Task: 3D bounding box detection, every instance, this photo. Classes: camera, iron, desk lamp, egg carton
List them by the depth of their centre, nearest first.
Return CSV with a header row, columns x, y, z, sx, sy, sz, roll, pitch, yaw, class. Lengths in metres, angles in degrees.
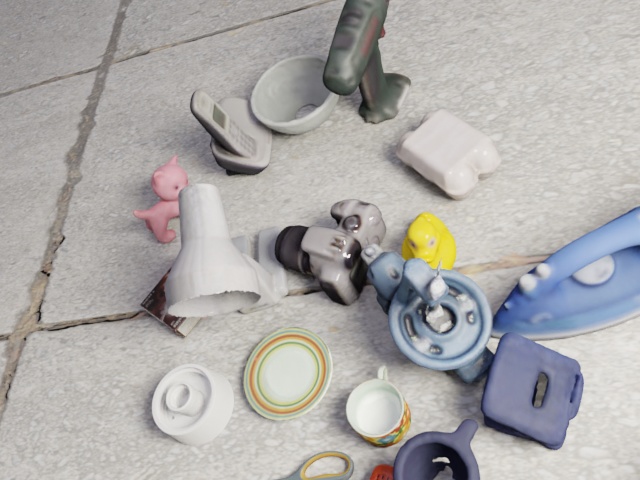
x,y,z,sx,sy,sz,roll,pitch,yaw,class
0.312,0.035,0.675,0.258,0.142,0.118,-27,55,5,iron
-0.132,0.030,0.805,0.117,0.214,0.203,-16,56,12,desk lamp
0.008,0.003,0.837,0.136,0.101,0.143,15,67,28,camera
0.192,-0.130,0.864,0.107,0.070,0.150,-43,55,-7,egg carton

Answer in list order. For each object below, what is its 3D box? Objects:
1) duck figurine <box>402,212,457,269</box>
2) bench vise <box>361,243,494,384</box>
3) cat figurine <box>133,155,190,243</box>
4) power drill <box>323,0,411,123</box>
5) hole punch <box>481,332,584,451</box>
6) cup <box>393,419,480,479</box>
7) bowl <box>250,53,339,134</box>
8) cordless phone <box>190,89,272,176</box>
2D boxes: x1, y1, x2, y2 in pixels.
x,y,z,sx,sy,sz,roll,pitch,yaw,class
0.146,0.000,0.794,0.077,0.086,0.104,-7,59,18,duck figurine
0.108,0.072,0.684,0.206,0.220,0.121,25,72,31,bench vise
-0.265,-0.076,0.980,0.067,0.118,0.128,35,78,34,cat figurine
0.083,-0.303,0.924,0.075,0.209,0.230,13,66,28,power drill
0.242,0.170,0.652,0.100,0.091,0.109,13,66,27,hole punch
0.142,0.257,0.637,0.091,0.095,0.118,30,75,33,cup
-0.034,-0.246,1.018,0.167,0.075,0.167,-10,58,16,bowl
-0.155,-0.209,0.974,0.094,0.185,0.147,-13,57,14,cordless phone
